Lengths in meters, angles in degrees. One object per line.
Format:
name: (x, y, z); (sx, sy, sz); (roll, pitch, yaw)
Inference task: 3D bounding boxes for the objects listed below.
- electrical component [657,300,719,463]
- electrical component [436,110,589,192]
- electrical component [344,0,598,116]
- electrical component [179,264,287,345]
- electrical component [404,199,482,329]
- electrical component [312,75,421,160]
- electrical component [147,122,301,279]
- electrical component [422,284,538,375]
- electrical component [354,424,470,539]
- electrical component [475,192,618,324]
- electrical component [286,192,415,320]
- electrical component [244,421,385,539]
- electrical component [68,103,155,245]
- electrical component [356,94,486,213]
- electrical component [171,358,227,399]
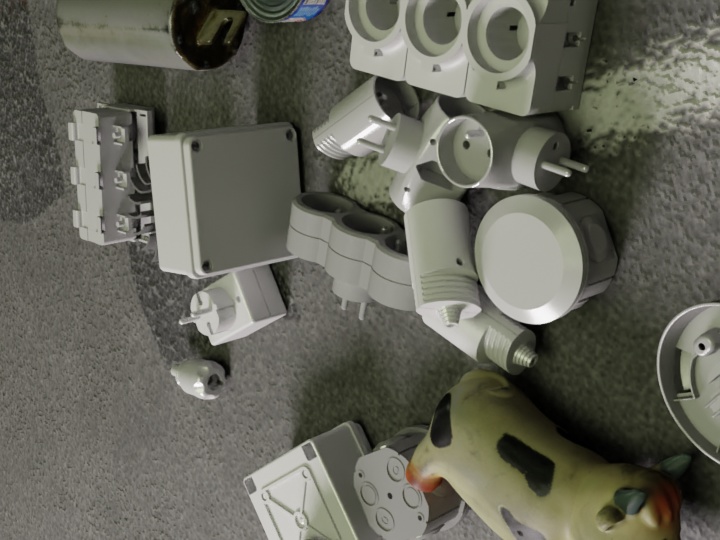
electrical component: (0.212, 0.061, 0.585); (0.099, 0.064, 0.099); (13, 110, 42)
electrical component: (0.100, -0.070, 0.653); (0.079, 0.077, 0.044); (26, 118, 38)
electrical component: (0.066, -0.158, 0.676); (0.150, 0.062, 0.089); (24, 116, 39)
electrical component: (-0.114, 0.032, 0.893); (0.066, 0.077, 0.047); (-29, 80, 45)
electrical component: (0.054, -0.001, 0.700); (0.043, 0.043, 0.081); (-33, 53, 44)
electrical component: (0.001, -0.104, 0.768); (0.081, 0.043, 0.043); (-30, 79, 45)
electrical component: (-0.102, -0.057, 0.837); (0.056, 0.109, 0.108); (8, 106, 46)
electrical component: (0.085, 0.040, 0.720); (0.081, 0.043, 0.043); (36, 124, 33)
electrical component: (0.039, 0.158, 0.792); (0.080, 0.051, 0.080); (14, 110, 42)
electrical component: (0.116, -0.010, 0.672); (0.080, 0.051, 0.080); (14, 110, 42)
electrical component: (0.000, 0.000, 0.789); (0.138, 0.052, 0.073); (28, 119, 37)
electrical component: (-0.028, 0.192, 0.863); (0.109, 0.056, 0.108); (-37, 74, 44)
electrical component: (-0.224, -0.087, 0.982); (0.079, 0.063, 0.121); (15, 111, 42)
electrical component: (0.038, -0.081, 0.718); (0.043, 0.079, 0.077); (-89, 22, -52)
electrical component: (-0.150, 0.096, 0.976); (0.061, 0.035, 0.035); (10, 107, 46)
